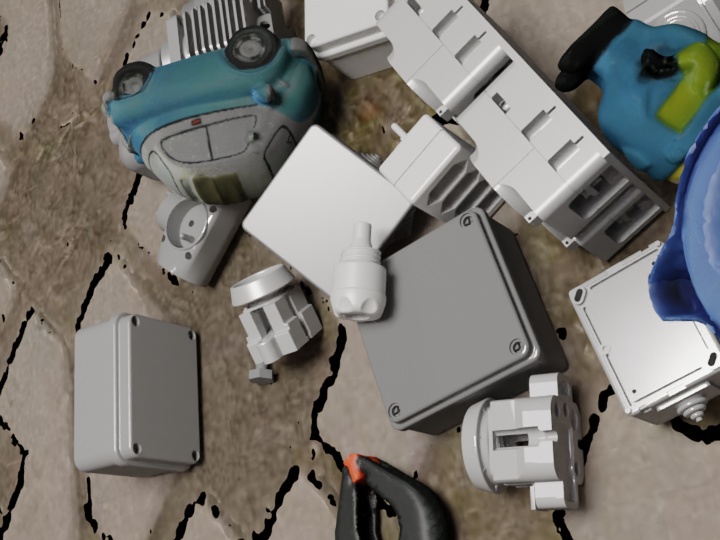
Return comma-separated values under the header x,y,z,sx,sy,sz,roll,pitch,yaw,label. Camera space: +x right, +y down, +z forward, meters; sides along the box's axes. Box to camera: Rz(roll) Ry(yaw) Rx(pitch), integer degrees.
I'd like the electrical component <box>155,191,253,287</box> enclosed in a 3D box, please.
x,y,z,sx,sy,sz,roll,pitch,yaw,label
-0.133,-0.038,0.843,0.079,0.044,0.077,31,95,36,electrical component

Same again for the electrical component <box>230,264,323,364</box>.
x,y,z,sx,sy,sz,roll,pitch,yaw,label
-0.061,0.029,0.761,0.048,0.066,0.055,-20,99,28,electrical component

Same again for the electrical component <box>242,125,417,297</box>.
x,y,z,sx,sy,sz,roll,pitch,yaw,label
-0.018,-0.039,0.746,0.100,0.048,0.099,38,100,8,electrical component

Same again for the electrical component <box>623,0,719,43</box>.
x,y,z,sx,sy,sz,roll,pitch,yaw,label
0.196,-0.146,0.634,0.051,0.080,0.080,-31,61,29,electrical component

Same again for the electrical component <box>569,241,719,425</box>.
x,y,z,sx,sy,sz,roll,pitch,yaw,label
0.172,0.043,0.605,0.062,0.061,0.096,-33,61,22,electrical component

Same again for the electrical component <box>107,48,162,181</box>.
x,y,z,sx,sy,sz,roll,pitch,yaw,label
-0.167,-0.126,0.886,0.059,0.054,0.095,-20,66,28,electrical component

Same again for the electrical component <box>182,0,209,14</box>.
x,y,z,sx,sy,sz,roll,pitch,yaw,label
-0.114,-0.213,0.882,0.081,0.043,0.043,-24,64,26,electrical component

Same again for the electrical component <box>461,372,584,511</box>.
x,y,z,sx,sy,sz,roll,pitch,yaw,label
0.097,0.104,0.641,0.057,0.058,0.078,-10,71,28,electrical component

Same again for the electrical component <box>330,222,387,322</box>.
x,y,z,sx,sy,sz,roll,pitch,yaw,label
0.000,0.000,0.678,0.035,0.035,0.061,-8,70,32,electrical component

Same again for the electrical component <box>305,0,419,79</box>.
x,y,z,sx,sy,sz,roll,pitch,yaw,label
0.004,-0.208,0.793,0.078,0.057,0.113,-12,70,31,electrical component

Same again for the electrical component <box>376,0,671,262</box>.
x,y,z,sx,sy,sz,roll,pitch,yaw,label
0.096,-0.095,0.669,0.060,0.105,0.186,-44,57,16,electrical component

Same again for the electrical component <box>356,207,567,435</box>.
x,y,z,sx,sy,sz,roll,pitch,yaw,label
0.059,0.035,0.686,0.109,0.056,0.108,-31,61,23,electrical component

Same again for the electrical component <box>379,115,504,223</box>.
x,y,z,sx,sy,sz,roll,pitch,yaw,label
0.048,-0.071,0.708,0.047,0.083,0.075,-49,56,12,electrical component

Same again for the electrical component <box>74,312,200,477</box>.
x,y,z,sx,sy,sz,roll,pitch,yaw,label
-0.166,0.095,0.806,0.057,0.078,0.113,-17,67,32,electrical component
